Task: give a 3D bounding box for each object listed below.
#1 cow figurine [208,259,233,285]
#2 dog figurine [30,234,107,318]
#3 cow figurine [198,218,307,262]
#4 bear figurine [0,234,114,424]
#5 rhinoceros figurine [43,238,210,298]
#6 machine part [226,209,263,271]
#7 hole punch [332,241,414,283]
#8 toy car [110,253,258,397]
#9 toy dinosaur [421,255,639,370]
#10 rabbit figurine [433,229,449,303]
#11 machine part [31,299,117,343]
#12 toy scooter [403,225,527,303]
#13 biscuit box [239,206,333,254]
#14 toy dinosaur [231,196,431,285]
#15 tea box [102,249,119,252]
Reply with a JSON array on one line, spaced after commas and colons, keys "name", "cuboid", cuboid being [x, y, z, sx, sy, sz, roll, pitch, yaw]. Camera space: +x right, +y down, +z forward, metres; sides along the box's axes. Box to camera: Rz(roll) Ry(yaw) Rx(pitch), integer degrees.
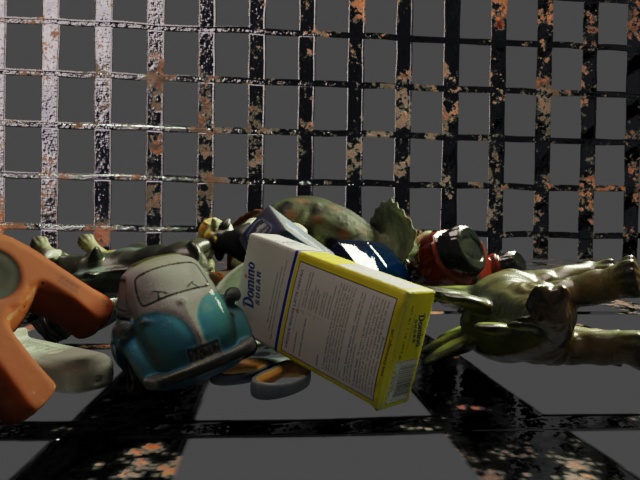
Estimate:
[{"name": "cow figurine", "cuboid": [-0.124, 0.074, 0.760, 0.195, 0.085, 0.127, 4, 0, 7]}, {"name": "dog figurine", "cuboid": [-0.369, 0.072, 0.842, 0.172, 0.121, 0.191, -4, 18, -37]}, {"name": "cow figurine", "cuboid": [-0.105, 0.006, 0.753, 0.168, 0.068, 0.098, 7, 8, 13]}, {"name": "bear figurine", "cuboid": [-0.278, 0.077, 0.403, 0.196, 0.131, 0.120, -31, 23, 28]}, {"name": "rhinoceros figurine", "cuboid": [-0.207, 0.039, 0.577, 0.190, 0.073, 0.112, -4, 3, 9]}, {"name": "machine part", "cuboid": [-0.082, 0.029, 0.930, 0.179, 0.179, 0.056, 1, -1, -6]}, {"name": "hole punch", "cuboid": [0.059, 0.062, 0.605, 0.116, 0.092, 0.142, 38, 18, 31]}, {"name": "toy car", "cuboid": [-0.128, 0.063, 0.464, 0.109, 0.102, 0.162, -14, 8, -29]}, {"name": "toy dinosaur", "cuboid": [0.202, 0.075, 0.552, 0.199, 0.105, 0.471, -3, -11, 19]}, {"name": "rabbit figurine", "cuboid": [0.170, 0.038, 0.959, 0.170, 0.159, 0.121, -11, -7, 42]}, {"name": "machine part", "cuboid": [-0.269, 0.087, 0.641, 0.084, 0.039, 0.139, -25, -3, 21]}, {"name": "toy scooter", "cuboid": [0.172, 0.040, 0.707, 0.183, 0.075, 0.135, 15, -28, -41]}, {"name": "biscuit box", "cuboid": [-0.009, 0.037, 0.683, 0.202, 0.059, 0.063, 36, 11, -41]}, {"name": "toy dinosaur", "cuboid": [-0.007, -0.003, 0.858, 0.405, 0.192, 0.131, 19, -18, 3]}, {"name": "tea box", "cuboid": [-0.295, 0.064, 0.825, 0.068, 0.098, 0.169, 1, -1, -5]}]
